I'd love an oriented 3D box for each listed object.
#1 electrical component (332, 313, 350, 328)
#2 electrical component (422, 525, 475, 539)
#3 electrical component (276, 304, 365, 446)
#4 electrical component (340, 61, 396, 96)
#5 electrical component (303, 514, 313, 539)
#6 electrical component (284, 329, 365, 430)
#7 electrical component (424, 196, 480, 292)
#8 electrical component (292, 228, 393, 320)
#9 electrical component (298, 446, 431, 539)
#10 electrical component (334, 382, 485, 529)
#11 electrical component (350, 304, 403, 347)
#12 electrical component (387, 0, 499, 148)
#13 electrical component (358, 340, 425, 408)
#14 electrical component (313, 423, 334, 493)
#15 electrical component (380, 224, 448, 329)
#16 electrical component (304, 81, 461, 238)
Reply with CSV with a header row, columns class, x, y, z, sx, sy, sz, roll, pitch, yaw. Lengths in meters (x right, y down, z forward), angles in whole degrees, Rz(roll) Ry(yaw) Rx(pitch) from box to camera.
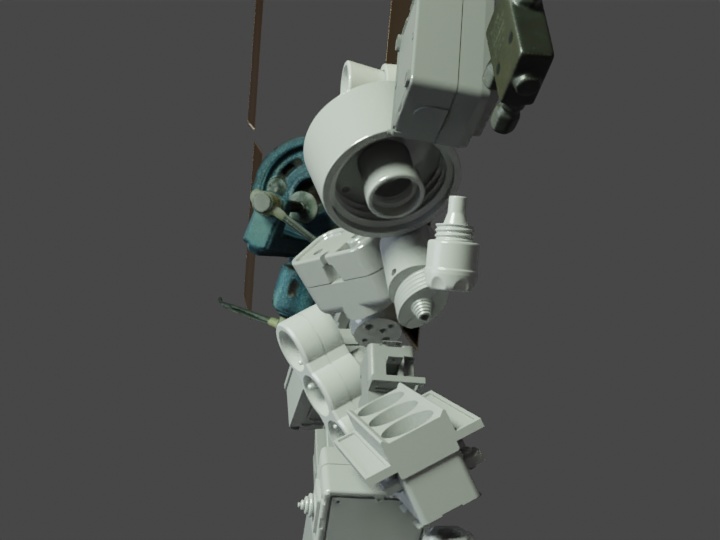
class,x,y,z,sx,sy,sz,roll,pitch,yaw
electrical component,-0.009,0.042,1.026,0.066,0.048,0.055,-99,23,-47
electrical component,0.055,0.193,0.672,0.035,0.035,0.061,-135,46,-76
electrical component,-0.007,0.091,0.922,0.138,0.074,0.052,61,157,5
electrical component,0.014,-0.156,0.926,0.045,0.055,0.045,-177,90,-80
electrical component,-0.021,0.288,0.992,0.108,0.056,0.108,-103,19,-55
electrical component,-0.026,0.103,1.008,0.113,0.078,0.057,111,156,-59
electrical component,0.061,-0.017,0.696,0.035,0.035,0.061,-175,90,-79
electrical component,0.000,0.000,0.855,0.095,0.054,0.059,-12,114,48
electrical component,0.002,0.169,0.792,0.061,0.096,0.061,-100,16,-60
electrical component,0.034,0.119,0.704,0.063,0.079,0.121,65,171,-6
electrical component,0.012,0.032,0.912,0.045,0.045,0.055,104,164,-47
electrical component,0.057,-0.135,0.695,0.061,0.061,0.096,112,166,-61
electrical component,0.022,0.094,0.853,0.081,0.042,0.063,108,165,-53
electrical component,-0.015,0.183,0.971,0.096,0.061,0.061,108,162,-54
electrical component,0.040,0.006,0.772,0.081,0.043,0.043,-100,16,-48
electrical component,0.019,-0.070,0.750,0.108,0.108,0.060,103,159,-43
